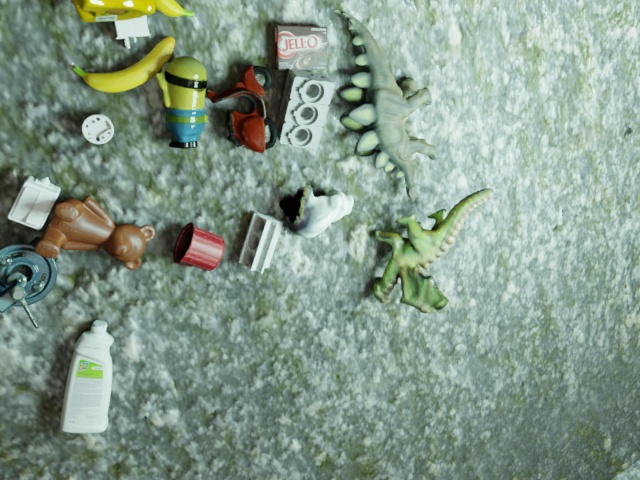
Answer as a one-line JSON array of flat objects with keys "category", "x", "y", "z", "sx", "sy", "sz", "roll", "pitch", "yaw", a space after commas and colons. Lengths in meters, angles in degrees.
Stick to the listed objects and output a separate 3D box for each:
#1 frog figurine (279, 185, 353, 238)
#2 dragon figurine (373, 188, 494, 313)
[{"category": "frog figurine", "x": 0.004, "y": -0.060, "z": 1.193, "sx": 0.159, "sy": 0.125, "sz": 0.135, "roll": 12, "pitch": 137, "yaw": -34}, {"category": "dragon figurine", "x": 0.259, "y": 0.052, "z": 1.233, "sx": 0.122, "sy": 0.405, "sz": 0.246, "roll": 6, "pitch": 68, "yaw": -39}]
